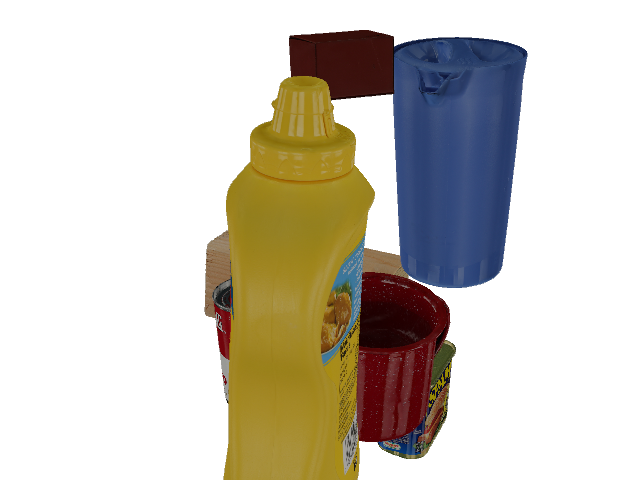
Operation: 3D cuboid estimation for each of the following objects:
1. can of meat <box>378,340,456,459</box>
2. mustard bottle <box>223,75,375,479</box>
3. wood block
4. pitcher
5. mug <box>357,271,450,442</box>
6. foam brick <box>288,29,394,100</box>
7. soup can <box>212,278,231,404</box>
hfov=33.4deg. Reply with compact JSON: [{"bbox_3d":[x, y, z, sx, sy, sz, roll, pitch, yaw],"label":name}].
[{"bbox_3d":[0.094,0.154,1.057,0.057,0.084,0.102,12,27,21],"label":"can of meat"},{"bbox_3d":[-0.009,0.027,0.441,0.058,0.192,0.096,8,25,11],"label":"mustard bottle"},{"bbox_3d":[-0.016,0.052,1.178,0.206,0.091,0.090,13,24,19],"label":"wood block"},{"bbox_3d":[0.142,-0.084,1.095,0.149,0.243,0.145,-9,25,-18],"label":"pitcher"},{"bbox_3d":[0.043,0.076,0.721,0.117,0.081,0.093,-24,40,-37],"label":"mug"},{"bbox_3d":[0.019,-0.151,0.921,0.078,0.051,0.053,-9,20,-24],"label":"foam brick"},{"bbox_3d":[-0.054,0.088,0.915,0.068,0.102,0.068,-4,24,1],"label":"soup can"}]
